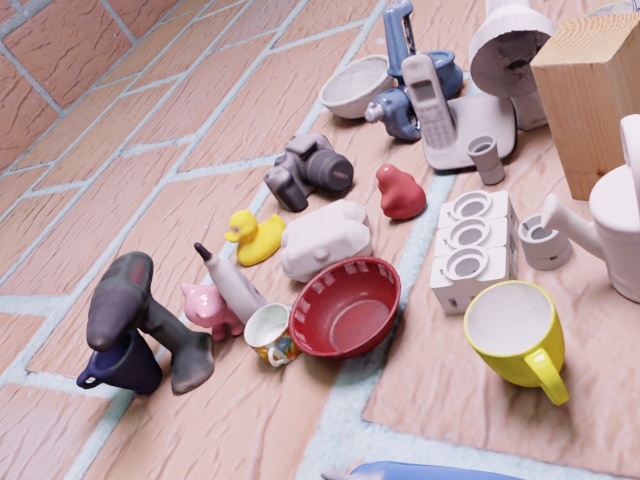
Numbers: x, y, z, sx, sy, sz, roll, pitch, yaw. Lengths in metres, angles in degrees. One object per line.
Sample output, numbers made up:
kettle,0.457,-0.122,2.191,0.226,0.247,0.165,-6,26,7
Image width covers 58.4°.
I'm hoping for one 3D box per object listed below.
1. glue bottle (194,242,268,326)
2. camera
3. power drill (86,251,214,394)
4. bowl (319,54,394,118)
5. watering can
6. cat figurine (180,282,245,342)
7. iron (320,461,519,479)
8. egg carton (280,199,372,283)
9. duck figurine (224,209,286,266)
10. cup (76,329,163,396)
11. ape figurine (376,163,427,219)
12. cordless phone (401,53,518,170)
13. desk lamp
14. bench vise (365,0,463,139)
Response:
glue bottle,-0.127,0.063,0.826,0.037,0.174,0.078,-33,35,3
camera,-0.016,-0.125,1.021,0.143,0.101,0.136,-44,36,-13
power drill,-0.241,0.123,0.817,0.075,0.209,0.229,-31,35,5
bowl,0.085,-0.300,1.169,0.167,0.075,0.167,-22,37,18
watering can,0.311,-0.030,0.559,0.172,0.195,0.101,-26,36,13
cat figurine,-0.162,0.091,0.870,0.067,0.118,0.128,-19,38,22
iron,0.129,0.220,0.457,0.257,0.142,0.118,-12,41,29
egg carton,0.008,0.003,0.877,0.150,0.070,0.107,-23,36,16
duck figurine,-0.115,-0.017,0.987,0.104,0.086,0.077,-37,35,-3
cup,-0.296,0.201,0.868,0.118,0.095,0.091,-38,35,-5
ape figurine,0.115,-0.079,0.866,0.078,0.092,0.075,-46,36,-15
cordless phone,0.206,-0.200,0.853,0.147,0.186,0.094,-8,43,32
desk lamp,0.293,-0.266,0.836,0.117,0.214,0.203,-13,40,28
bench vise,0.152,-0.296,0.981,0.121,0.220,0.208,3,49,41
